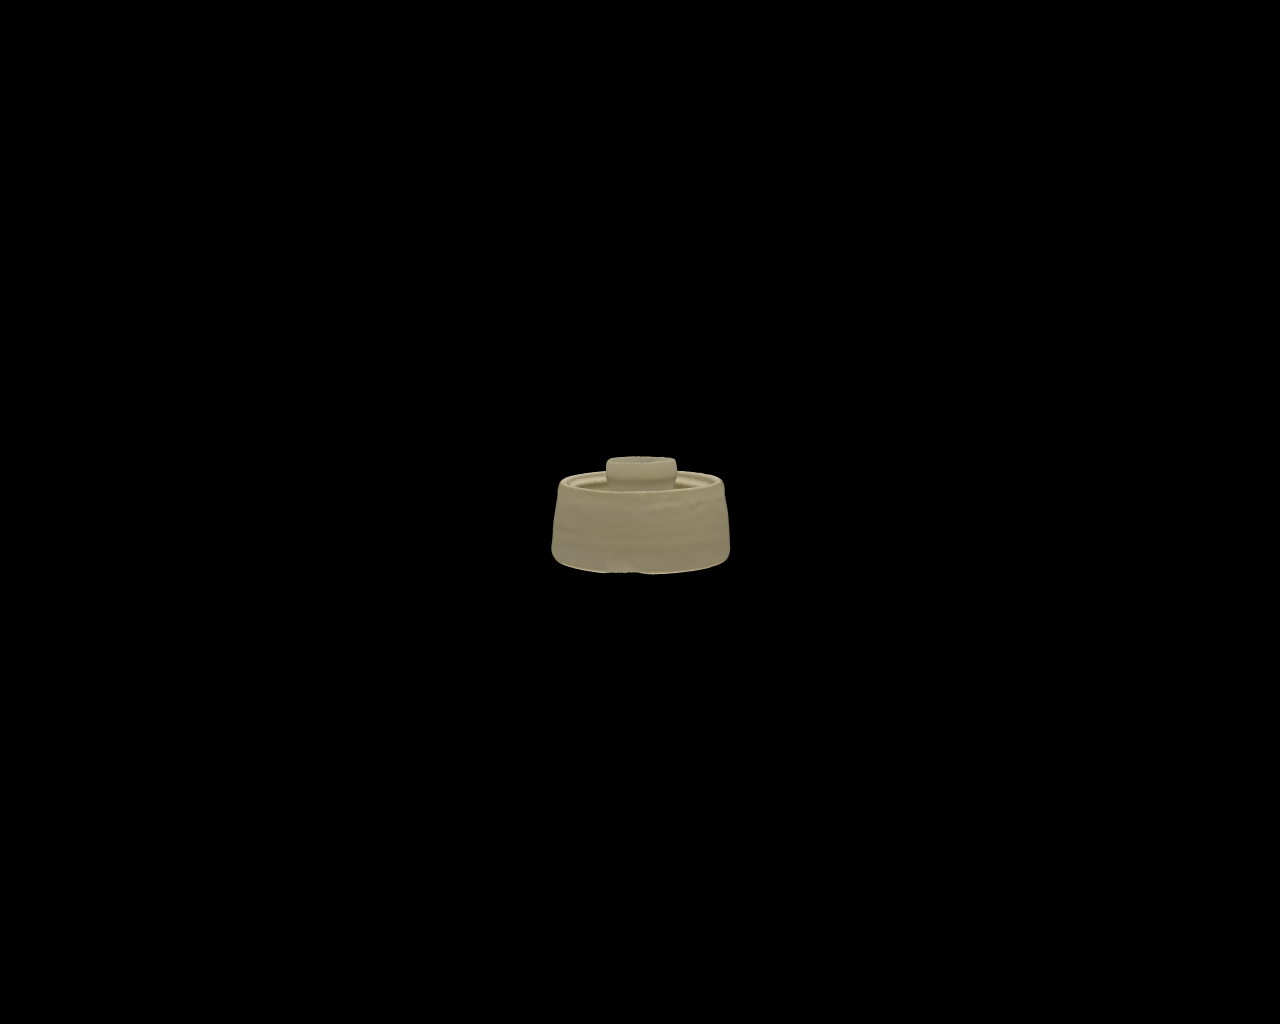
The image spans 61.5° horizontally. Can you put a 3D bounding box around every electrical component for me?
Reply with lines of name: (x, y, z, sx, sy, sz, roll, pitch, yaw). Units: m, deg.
electrical component: (0.001, -0.003, 0.650, 0.108, 0.060, 0.108, 0, 9, 0)
